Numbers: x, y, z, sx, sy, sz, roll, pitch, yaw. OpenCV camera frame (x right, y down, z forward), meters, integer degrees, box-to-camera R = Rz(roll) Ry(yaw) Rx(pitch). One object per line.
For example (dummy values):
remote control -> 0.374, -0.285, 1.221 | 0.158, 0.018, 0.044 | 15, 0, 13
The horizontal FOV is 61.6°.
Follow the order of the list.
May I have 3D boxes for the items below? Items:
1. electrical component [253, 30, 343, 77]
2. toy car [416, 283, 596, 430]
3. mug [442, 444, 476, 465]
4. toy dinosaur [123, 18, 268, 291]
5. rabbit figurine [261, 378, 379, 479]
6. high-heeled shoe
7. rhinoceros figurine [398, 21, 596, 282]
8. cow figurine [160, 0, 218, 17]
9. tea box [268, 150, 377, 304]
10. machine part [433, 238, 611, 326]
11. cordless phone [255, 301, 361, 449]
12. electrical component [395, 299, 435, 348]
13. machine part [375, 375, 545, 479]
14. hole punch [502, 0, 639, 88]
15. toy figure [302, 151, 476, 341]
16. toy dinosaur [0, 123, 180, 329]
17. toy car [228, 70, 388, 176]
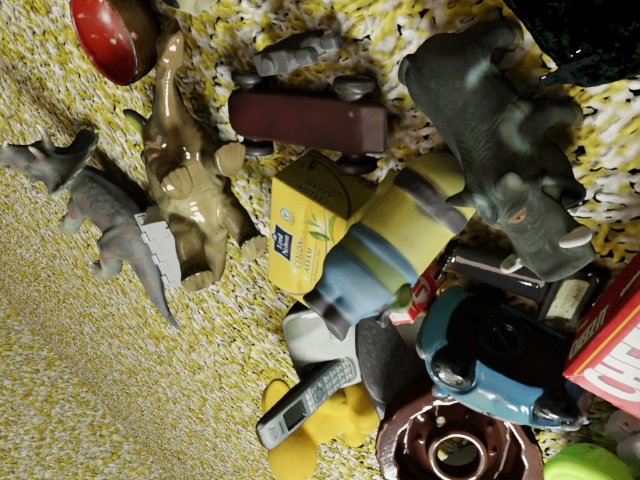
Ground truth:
electrical component -> -0.028, -0.166, 0.481 | 0.094, 0.063, 0.021 | 11, 130, 42
toy car -> 0.171, 0.121, 0.514 | 0.162, 0.109, 0.102 | 25, 145, 17
mug -> 0.182, 0.309, 0.674 | 0.081, 0.109, 0.107 | 40, 130, 20
toy dinosaur -> -0.147, -0.047, 0.644 | 0.199, 0.105, 0.470 | 58, 157, 33
rabbit figurine -> -0.013, 0.256, 0.754 | 0.162, 0.173, 0.122 | 40, 155, 4
high-heeled shoe -> 0.096, 0.190, 0.702 | 0.145, 0.086, 0.248 | 160, 89, -83
rhinoceros figurine -> 0.130, -0.062, 0.377 | 0.073, 0.112, 0.190 | -31, 91, 51
cow figurine -> -0.101, -0.278, 0.439 | 0.127, 0.085, 0.194 | 46, 142, 14
tea box -> -0.001, -0.002, 0.602 | 0.098, 0.068, 0.169 | 31, 142, 22
machine part -> 0.173, 0.033, 0.474 | 0.139, 0.039, 0.084 | 15, 143, 20
cordless phone -> -0.023, 0.159, 0.673 | 0.089, 0.184, 0.146 | 20, 136, 40
electrical component -> 0.113, 0.096, 0.593 | 0.078, 0.045, 0.102 | -5, 119, 46
machine part -> 0.151, 0.231, 0.596 | 0.179, 0.056, 0.179 | 1, 100, 8
hole punch -> 0.171, -0.154, 0.287 | 0.115, 0.092, 0.142 | 34, 151, -33
toy figure -> 0.064, 0.005, 0.457 | 0.082, 0.180, 0.089 | 47, 171, -16
toy dinosaur -> -0.338, -0.030, 0.891 | 0.404, 0.131, 0.192 | 45, 145, -6
toy car -> -0.015, -0.118, 0.522 | 0.202, 0.053, 0.089 | 15, 116, 38
